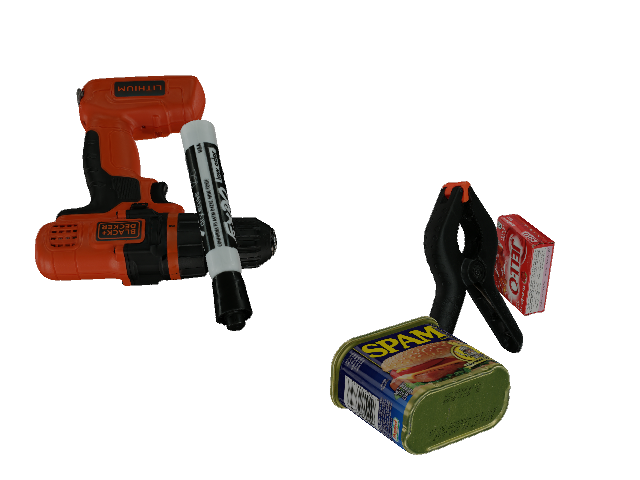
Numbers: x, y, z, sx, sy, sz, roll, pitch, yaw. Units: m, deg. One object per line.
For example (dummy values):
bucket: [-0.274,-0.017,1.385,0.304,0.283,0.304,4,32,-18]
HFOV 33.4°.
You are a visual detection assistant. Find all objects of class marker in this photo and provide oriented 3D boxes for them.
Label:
marker: [-0.055,-0.009,0.558,0.020,0.121,0.020,-11,-27,-6]

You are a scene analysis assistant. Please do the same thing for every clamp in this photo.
clamp: [0.123,0.036,0.959,0.120,0.171,0.039,-20,7,-41]

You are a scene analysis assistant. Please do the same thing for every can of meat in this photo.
can of meat: [0.072,0.103,0.760,0.101,0.057,0.084,-13,27,-33]

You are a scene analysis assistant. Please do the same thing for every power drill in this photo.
power drill: [-0.130,-0.050,0.860,0.184,0.187,0.057,-2,-37,-4]

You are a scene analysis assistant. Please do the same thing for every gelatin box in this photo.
gelatin box: [0.219,0.026,1.165,0.030,0.089,0.073,-10,30,-19]
